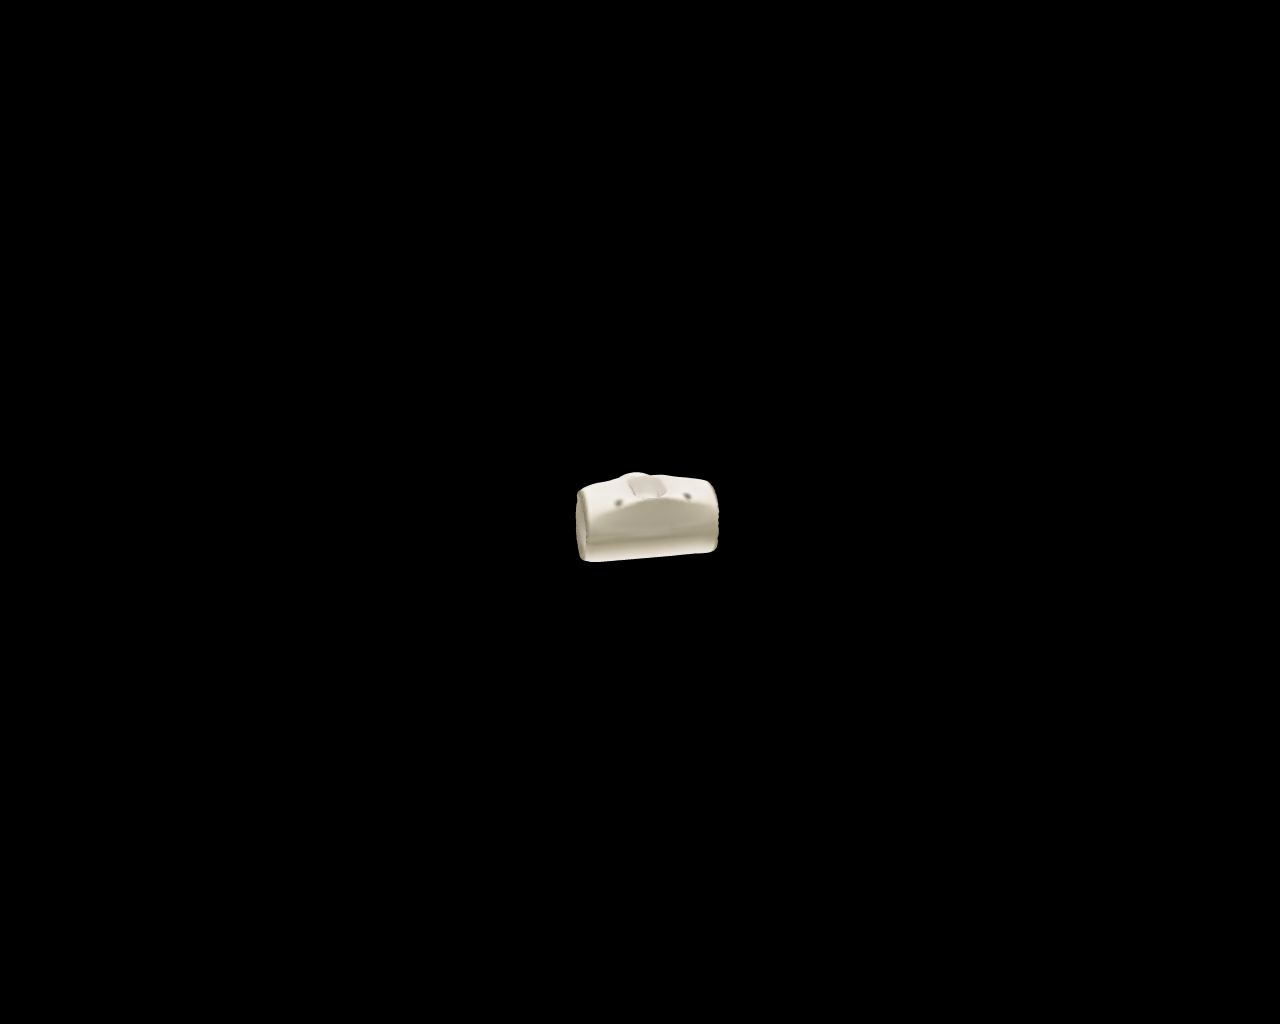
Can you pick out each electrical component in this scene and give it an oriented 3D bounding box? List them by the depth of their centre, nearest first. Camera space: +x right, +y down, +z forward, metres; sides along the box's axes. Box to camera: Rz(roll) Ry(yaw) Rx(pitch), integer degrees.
[{"bbox_3d":[0.001,-0.003,0.650,0.077,0.043,0.079,-4,24,-9],"label":"electrical component"}]
